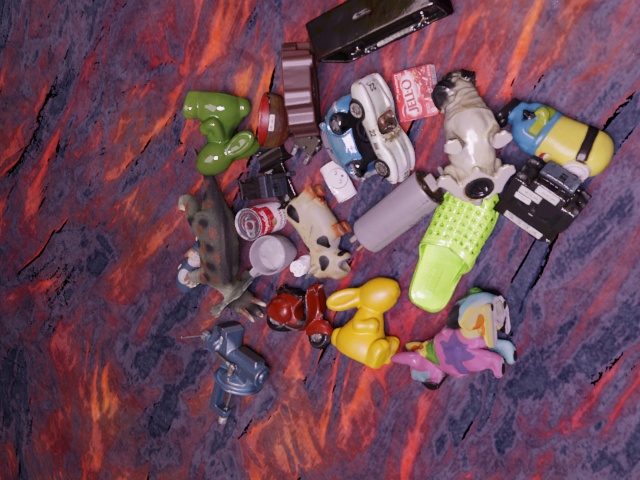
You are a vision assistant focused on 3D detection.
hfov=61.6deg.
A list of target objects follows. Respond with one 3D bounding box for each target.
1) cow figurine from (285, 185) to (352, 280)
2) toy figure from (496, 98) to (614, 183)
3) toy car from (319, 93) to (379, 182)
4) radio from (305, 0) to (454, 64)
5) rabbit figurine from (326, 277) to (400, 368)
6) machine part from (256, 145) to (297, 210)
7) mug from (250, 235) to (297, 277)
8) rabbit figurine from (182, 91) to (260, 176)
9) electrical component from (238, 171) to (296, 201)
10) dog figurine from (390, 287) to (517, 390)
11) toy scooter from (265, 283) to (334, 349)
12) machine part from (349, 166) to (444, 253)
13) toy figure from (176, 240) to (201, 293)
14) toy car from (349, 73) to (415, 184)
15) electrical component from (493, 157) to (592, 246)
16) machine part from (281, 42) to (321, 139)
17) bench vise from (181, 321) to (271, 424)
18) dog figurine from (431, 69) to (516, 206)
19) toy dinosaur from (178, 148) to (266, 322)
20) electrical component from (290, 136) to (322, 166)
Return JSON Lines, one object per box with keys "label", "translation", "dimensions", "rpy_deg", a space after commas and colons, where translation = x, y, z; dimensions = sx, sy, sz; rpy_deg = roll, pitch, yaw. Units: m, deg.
{"label": "cow figurine", "translation": [-0.002, -0.003, 1.105], "dimensions": [0.127, 0.085, 0.195], "rpy_deg": [-35, 86, 26]}
{"label": "toy figure", "translation": [0.371, -0.163, 0.850], "dimensions": [0.180, 0.082, 0.089], "rpy_deg": [42, 120, 17]}
{"label": "toy car", "translation": [0.057, -0.192, 1.021], "dimensions": [0.103, 0.109, 0.161], "rpy_deg": [2, 117, 52]}
{"label": "radio", "translation": [0.103, -0.378, 0.918], "dimensions": [0.230, 0.131, 0.073], "rpy_deg": [-14, 96, 32]}
{"label": "rabbit figurine", "translation": [0.100, 0.151, 1.087], "dimensions": [0.163, 0.122, 0.173], "rpy_deg": [26, 101, 33]}
{"label": "machine part", "translation": [-0.085, -0.135, 1.147], "dimensions": [0.084, 0.039, 0.138], "rpy_deg": [-21, 90, 27]}
{"label": "mug", "translation": [-0.098, 0.038, 1.150], "dimensions": [0.081, 0.107, 0.109], "rpy_deg": [42, 108, 13]}
{"label": "rabbit figurine", "translation": [-0.209, -0.219, 1.152], "dimensions": [0.159, 0.121, 0.170], "rpy_deg": [8, 92, 6]}
{"label": "electrical component", "translation": [-0.100, -0.111, 1.097], "dimensions": [0.119, 0.075, 0.047], "rpy_deg": [-3, 99, 31]}
{"label": "dog figurine", "translation": [0.239, 0.187, 1.004], "dimensions": [0.219, 0.108, 0.191], "rpy_deg": [-8, 99, 34]}
{"label": "toy scooter", "translation": [-0.041, 0.145, 1.164], "dimensions": [0.184, 0.075, 0.135], "rpy_deg": [18, 107, 36]}
{"label": "machine part", "translation": [0.145, -0.050, 1.007], "dimensions": [0.243, 0.079, 0.079], "rpy_deg": [-39, 82, 33]}
{"label": "toy figure", "translation": [-0.307, 0.060, 1.316], "dimensions": [0.064, 0.058, 0.154], "rpy_deg": [20, 117, -18]}
{"label": "toy car", "translation": [0.115, -0.197, 0.966], "dimensions": [0.056, 0.073, 0.201], "rpy_deg": [-2, 120, 52]}
{"label": "electrical component", "translation": [0.357, -0.065, 0.859], "dimensions": [0.115, 0.058, 0.134], "rpy_deg": [37, 157, 13]}
{"label": "machine part", "translation": [-0.031, -0.276, 1.000], "dimensions": [0.056, 0.179, 0.179], "rpy_deg": [-3, 102, 5]}
{"label": "bench vise", "translation": [-0.227, 0.327, 1.300], "dimensions": [0.224, 0.129, 0.240], "rpy_deg": [22, 106, 22]}
{"label": "dog figurine", "translation": [0.246, -0.173, 0.906], "dimensions": [0.121, 0.191, 0.172], "rpy_deg": [-1, 135, 0]}
{"label": "toy dinosaur", "translation": [-0.222, 0.007, 1.181], "dimensions": [0.192, 0.131, 0.404], "rpy_deg": [14, 118, 47]}
{"label": "electrical component", "translation": [-0.024, -0.204, 1.101], "dimensions": [0.063, 0.021, 0.094], "rpy_deg": [40, 118, 15]}
